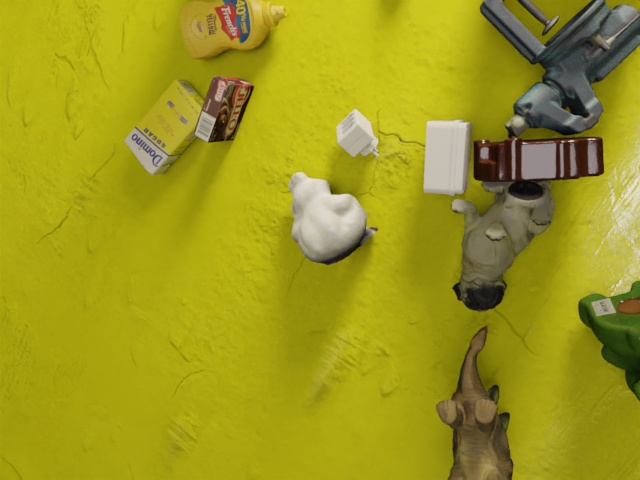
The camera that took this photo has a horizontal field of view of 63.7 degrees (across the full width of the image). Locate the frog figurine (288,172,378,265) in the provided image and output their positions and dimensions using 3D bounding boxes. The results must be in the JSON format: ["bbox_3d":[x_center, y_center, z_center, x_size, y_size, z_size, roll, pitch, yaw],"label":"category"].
[{"bbox_3d":[0.003,-0.044,0.871,0.136,0.125,0.158,-25,105,43],"label":"frog figurine"}]
